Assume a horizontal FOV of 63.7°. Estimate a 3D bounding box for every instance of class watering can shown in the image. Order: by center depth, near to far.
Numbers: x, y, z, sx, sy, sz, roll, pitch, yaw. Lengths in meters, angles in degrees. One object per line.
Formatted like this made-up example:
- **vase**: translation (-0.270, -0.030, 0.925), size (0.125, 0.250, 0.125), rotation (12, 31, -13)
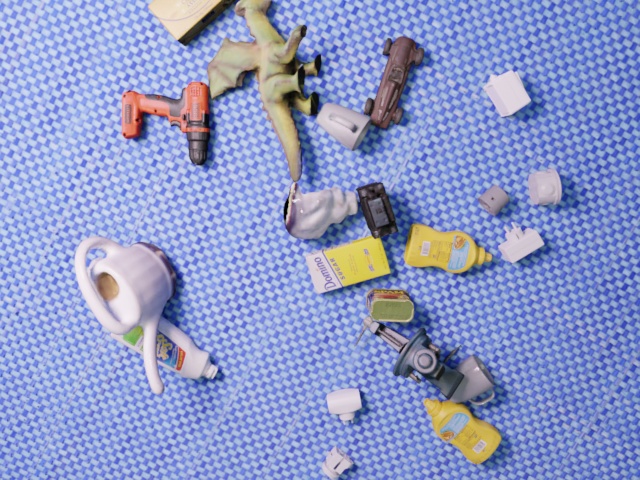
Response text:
- **watering can**: translation (-0.387, 0.138, 1.105), size (0.103, 0.227, 0.346), rotation (-26, 98, 23)

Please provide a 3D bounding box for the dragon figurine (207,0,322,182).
- **dragon figurine**: translation (-0.131, -0.343, 1.125), size (0.243, 0.122, 0.409), rotation (9, 95, 17)

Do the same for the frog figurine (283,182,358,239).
- **frog figurine**: translation (0.003, -0.057, 1.134), size (0.159, 0.126, 0.134), rotation (9, 131, -10)
